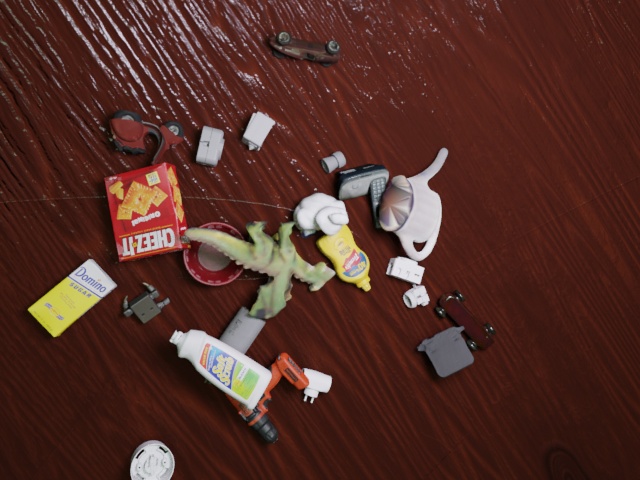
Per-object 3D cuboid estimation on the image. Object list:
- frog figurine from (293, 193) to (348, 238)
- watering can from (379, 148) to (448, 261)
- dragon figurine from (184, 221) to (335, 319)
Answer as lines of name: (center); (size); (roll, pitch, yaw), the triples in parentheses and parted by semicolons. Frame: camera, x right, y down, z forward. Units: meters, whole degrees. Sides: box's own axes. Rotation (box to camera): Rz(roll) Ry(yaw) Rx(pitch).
frog figurine: (0.004, -0.068, 1.346); (0.138, 0.158, 0.123); (-9, 87, -14)
watering can: (0.270, -0.120, 1.433); (0.223, 0.104, 0.351); (20, 76, -42)
dragon figurine: (-0.138, 0.077, 1.286); (0.411, 0.121, 0.243); (-4, 87, -35)
